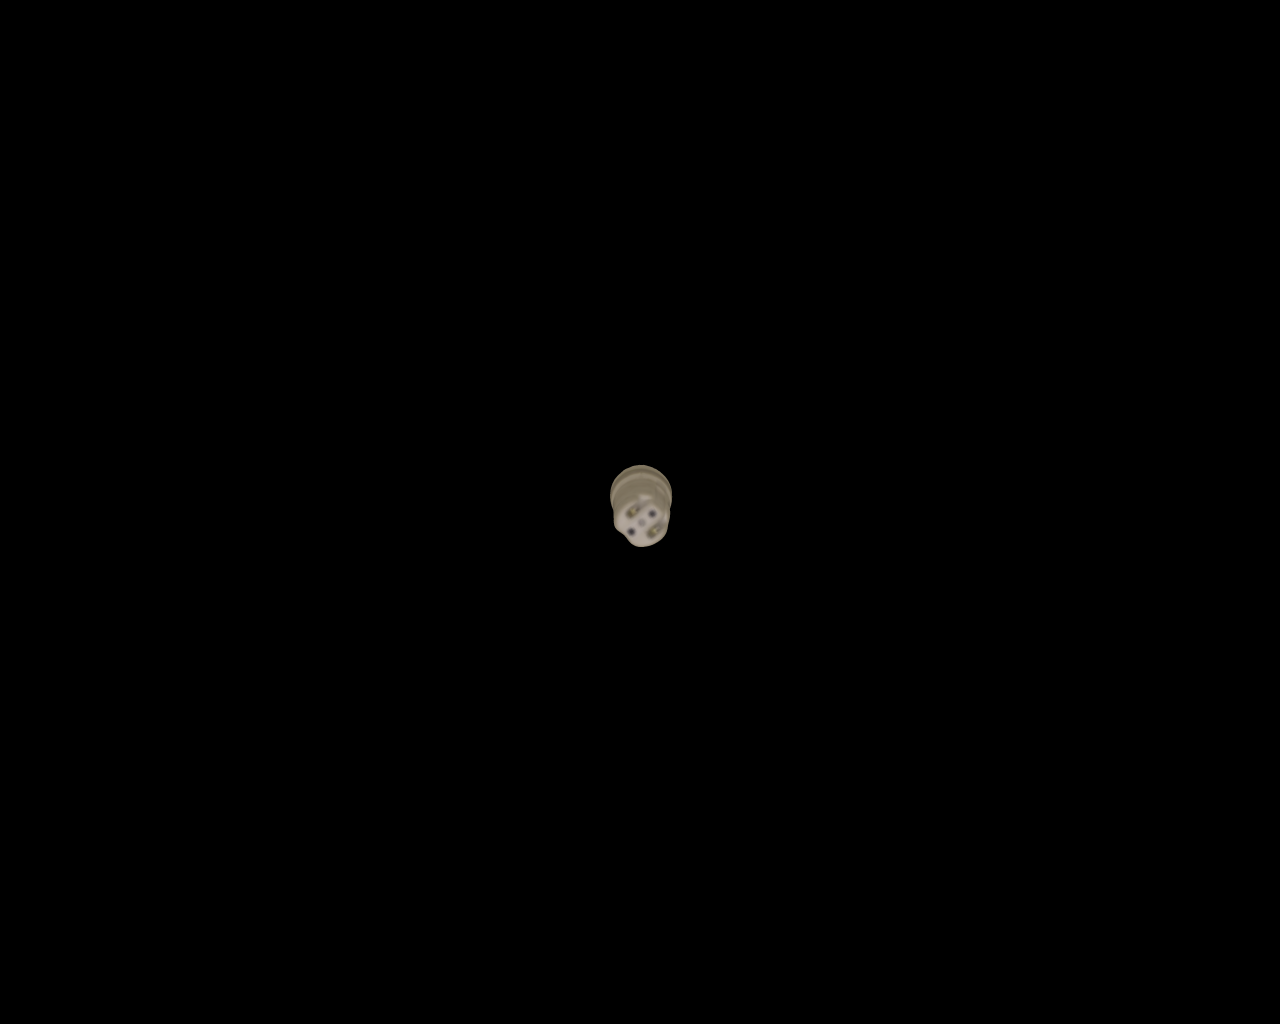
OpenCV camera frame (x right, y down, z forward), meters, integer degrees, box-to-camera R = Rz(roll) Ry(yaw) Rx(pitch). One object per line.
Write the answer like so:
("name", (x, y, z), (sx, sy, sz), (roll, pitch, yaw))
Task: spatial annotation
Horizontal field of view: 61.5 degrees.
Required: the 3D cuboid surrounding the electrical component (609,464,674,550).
("electrical component", (0.001, -0.003, 0.650), (0.040, 0.040, 0.046), (0, 25, 0))
